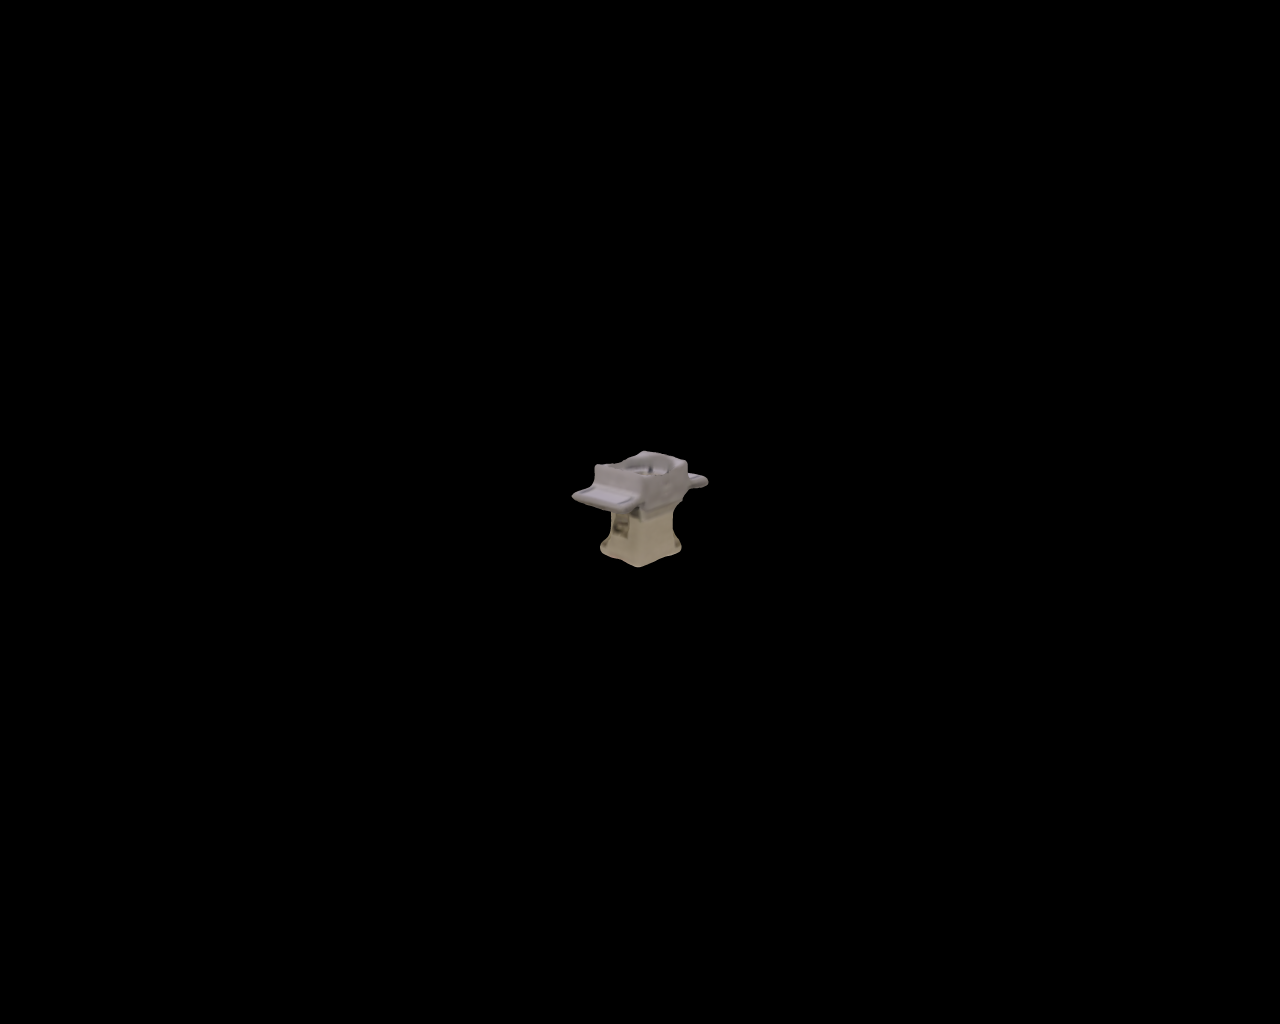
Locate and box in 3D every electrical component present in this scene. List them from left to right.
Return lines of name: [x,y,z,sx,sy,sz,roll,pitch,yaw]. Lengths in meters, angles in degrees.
electrical component: [0.001,-0.003,0.650,0.042,0.063,0.081,18,26,41]
